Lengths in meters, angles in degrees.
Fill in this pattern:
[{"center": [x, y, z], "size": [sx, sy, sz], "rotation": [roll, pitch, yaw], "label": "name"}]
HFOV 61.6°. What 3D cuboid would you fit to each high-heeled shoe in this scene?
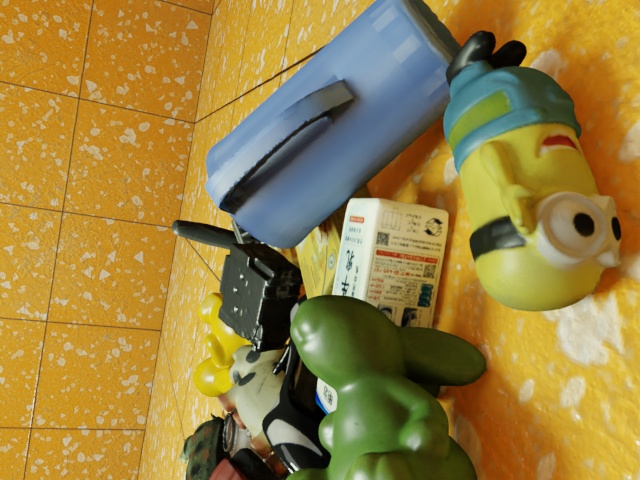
[{"center": [0.007, 0.142, 0.577], "size": [0.145, 0.086, 0.249], "rotation": [-52, 25, 8], "label": "high-heeled shoe"}]

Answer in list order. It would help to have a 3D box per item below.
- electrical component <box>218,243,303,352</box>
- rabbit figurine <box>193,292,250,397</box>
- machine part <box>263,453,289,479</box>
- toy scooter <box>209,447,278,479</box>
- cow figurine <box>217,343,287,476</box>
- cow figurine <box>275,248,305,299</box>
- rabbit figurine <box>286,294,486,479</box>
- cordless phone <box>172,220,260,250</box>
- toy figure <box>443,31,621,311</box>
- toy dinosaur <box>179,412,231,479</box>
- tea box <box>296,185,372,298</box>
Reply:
[{"center": [-0.086, 0.068, 0.713], "size": [0.134, 0.058, 0.114], "rotation": [27, 109, 48], "label": "electrical component"}, {"center": [-0.149, 0.199, 0.915], "size": [0.163, 0.121, 0.173], "rotation": [41, 102, 41], "label": "rabbit figurine"}, {"center": [-0.083, 0.394, 0.718], "size": [0.079, 0.079, 0.243], "rotation": [-179, 96, -69], "label": "machine part"}, {"center": [-0.095, 0.332, 0.612], "size": [0.075, 0.135, 0.183], "rotation": [25, 144, 46], "label": "toy scooter"}, {"center": [-0.064, 0.196, 0.709], "size": [0.195, 0.127, 0.085], "rotation": [32, 153, 53], "label": "cow figurine"}, {"center": [-0.056, 0.063, 0.789], "size": [0.167, 0.068, 0.098], "rotation": [-109, 33, -52], "label": "cow figurine"}, {"center": [0.047, 0.112, 0.384], "size": [0.121, 0.159, 0.170], "rotation": [-47, 58, 53], "label": "rabbit figurine"}, {"center": [-0.157, 0.005, 0.916], "size": [0.147, 0.184, 0.088], "rotation": [-125, 51, -62], "label": "cordless phone"}, {"center": [0.127, -0.044, 0.343], "size": [0.089, 0.082, 0.180], "rotation": [97, 164, -62], "label": "toy figure"}, {"center": [-0.186, 0.400, 0.944], "size": [0.192, 0.131, 0.405], "rotation": [-58, 24, 22], "label": "toy dinosaur"}, {"center": [0.021, -0.002, 0.615], "size": [0.170, 0.068, 0.098], "rotation": [-106, 32, -45], "label": "tea box"}]
